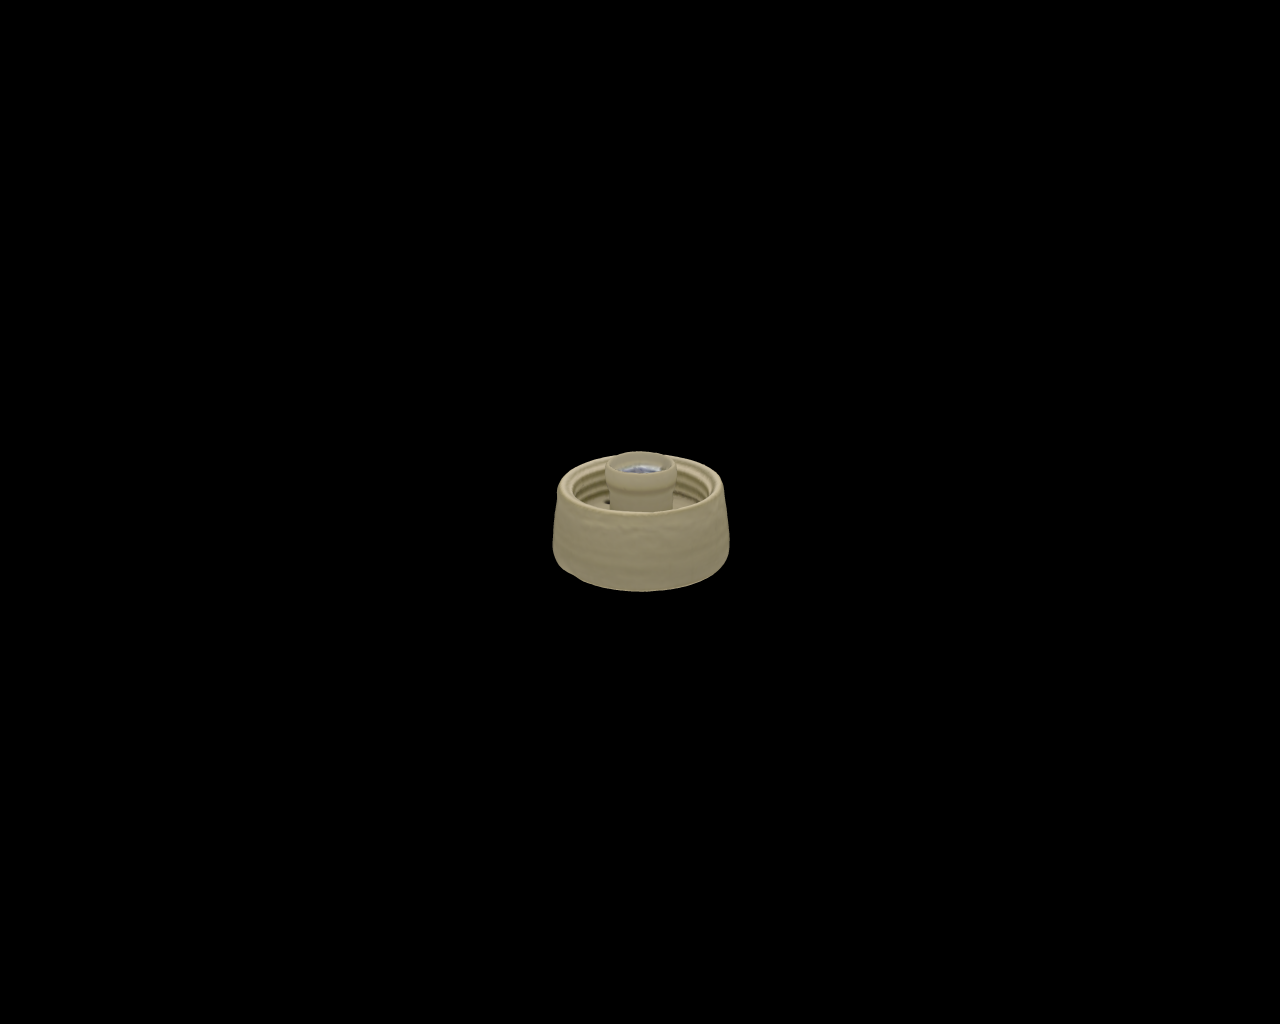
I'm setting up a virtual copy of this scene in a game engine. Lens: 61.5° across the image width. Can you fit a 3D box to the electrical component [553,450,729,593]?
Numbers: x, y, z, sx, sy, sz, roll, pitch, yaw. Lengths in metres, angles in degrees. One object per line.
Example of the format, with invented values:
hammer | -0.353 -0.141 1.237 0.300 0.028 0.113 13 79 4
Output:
electrical component | 0.001 -0.003 0.650 0.108 0.060 0.108 0 24 0
